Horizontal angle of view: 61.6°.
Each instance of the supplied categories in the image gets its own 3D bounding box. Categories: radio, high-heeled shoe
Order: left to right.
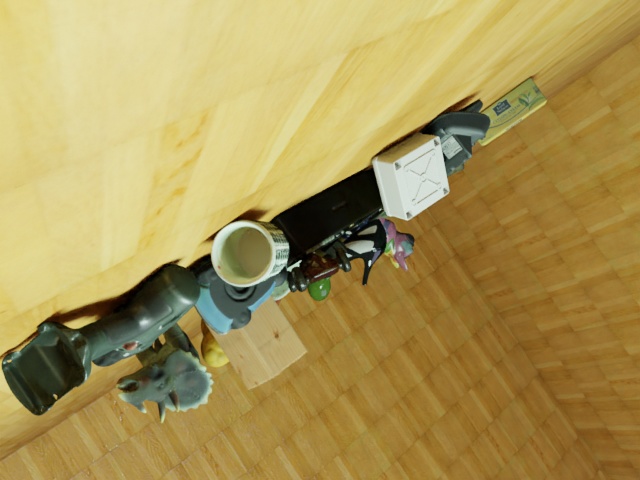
[{"bbox_3d":[0.006,-0.031,0.919,0.229,0.073,0.131,-28,173,-35],"label":"radio"},{"bbox_3d":[0.023,0.017,1.162,0.249,0.145,0.086,7,180,26],"label":"high-heeled shoe"}]

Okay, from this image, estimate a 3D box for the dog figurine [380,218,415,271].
[{"bbox_3d":[0.160,0.005,1.507,0.191,0.219,0.108,-34,-172,-11],"label":"dog figurine"}]

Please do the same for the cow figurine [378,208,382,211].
[{"bbox_3d":[0.153,-0.129,1.034,0.167,0.068,0.098,-33,171,-28],"label":"cow figurine"}]

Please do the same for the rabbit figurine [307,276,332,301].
[{"bbox_3d":[-0.018,0.086,1.518,0.121,0.170,0.159,-31,176,-42],"label":"rabbit figurine"}]

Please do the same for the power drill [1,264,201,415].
[{"bbox_3d":[-0.259,0.124,0.641,0.232,0.086,0.207,-37,172,22],"label":"power drill"}]

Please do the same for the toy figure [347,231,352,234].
[{"bbox_3d":[-0.004,-0.015,1.131,0.154,0.058,0.064,-28,146,12],"label":"toy figure"}]

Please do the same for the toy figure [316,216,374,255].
[{"bbox_3d":[0.043,-0.029,1.202,0.180,0.082,0.089,-33,-155,40],"label":"toy figure"}]

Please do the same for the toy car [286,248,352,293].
[{"bbox_3d":[-0.009,0.046,0.857,0.089,0.053,0.202,-20,176,-8],"label":"toy car"}]

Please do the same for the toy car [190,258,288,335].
[{"bbox_3d":[-0.133,0.057,0.810,0.162,0.109,0.103,-44,-155,-28],"label":"toy car"}]

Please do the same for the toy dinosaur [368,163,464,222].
[{"bbox_3d":[0.182,-0.112,1.261,0.198,0.105,0.471,-16,155,-53],"label":"toy dinosaur"}]

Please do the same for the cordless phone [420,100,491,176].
[{"bbox_3d":[0.257,-0.206,0.955,0.184,0.089,0.146,-44,180,-25],"label":"cordless phone"}]

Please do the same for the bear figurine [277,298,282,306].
[{"bbox_3d":[-0.120,0.109,1.374,0.196,0.120,0.132,-37,172,24],"label":"bear figurine"}]

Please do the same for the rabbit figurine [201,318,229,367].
[{"bbox_3d":[-0.188,0.162,1.051,0.162,0.122,0.173,-25,-136,61],"label":"rabbit figurine"}]

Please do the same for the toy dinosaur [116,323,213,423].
[{"bbox_3d":[-0.289,0.242,1.055,0.131,0.192,0.404,-31,175,-11],"label":"toy dinosaur"}]

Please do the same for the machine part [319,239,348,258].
[{"bbox_3d":[-0.002,-0.003,1.044,0.084,0.039,0.139,-28,-143,-20],"label":"machine part"}]

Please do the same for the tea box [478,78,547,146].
[{"bbox_3d":[0.434,-0.295,1.253,0.170,0.068,0.098,-34,177,24],"label":"tea box"}]
